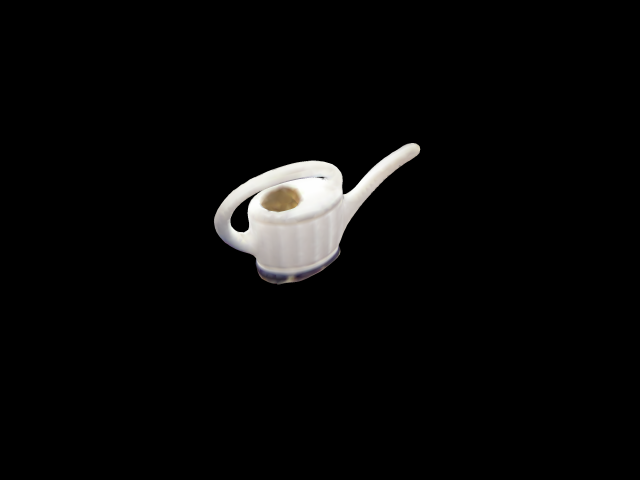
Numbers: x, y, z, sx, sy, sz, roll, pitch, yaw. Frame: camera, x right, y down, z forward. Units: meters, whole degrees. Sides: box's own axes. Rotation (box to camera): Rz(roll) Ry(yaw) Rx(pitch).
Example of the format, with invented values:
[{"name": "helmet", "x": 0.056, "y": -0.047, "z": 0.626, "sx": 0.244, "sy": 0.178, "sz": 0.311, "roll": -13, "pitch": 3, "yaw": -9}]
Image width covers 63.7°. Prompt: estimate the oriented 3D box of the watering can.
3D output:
[{"name": "watering can", "x": 0.003, "y": -0.043, "z": 0.850, "sx": 0.349, "sy": 0.219, "sz": 0.106, "roll": -16, "pitch": 48, "yaw": -15}]
